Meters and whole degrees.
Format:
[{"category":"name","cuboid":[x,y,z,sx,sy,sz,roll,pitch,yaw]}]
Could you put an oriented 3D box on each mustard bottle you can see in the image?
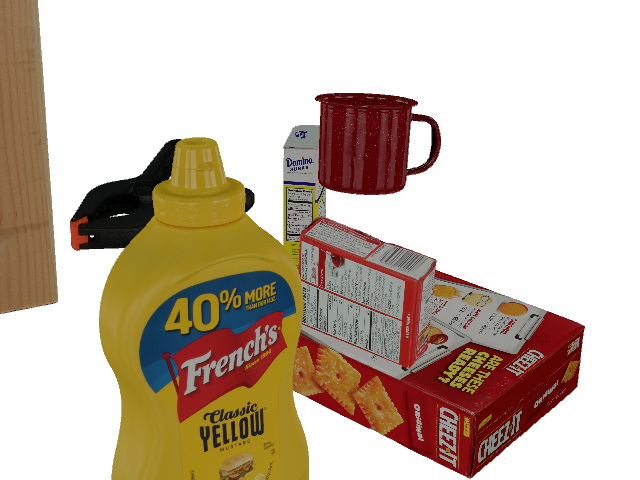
[{"category":"mustard bottle","cuboid":[-0.053,0.047,0.494,0.096,0.192,0.058,-12,21,-29]}]

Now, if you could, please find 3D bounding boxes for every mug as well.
[{"category":"mug","cuboid":[0.052,-0.088,0.973,0.117,0.081,0.093,1,14,-6]}]

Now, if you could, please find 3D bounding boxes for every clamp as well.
[{"category":"clamp","cuboid":[-0.160,-0.042,0.984,0.171,0.039,0.120,-19,39,-30]}]

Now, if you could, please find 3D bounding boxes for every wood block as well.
[{"category":"wood block","cuboid":[-0.209,-0.066,0.602,0.090,0.206,0.090,-11,27,-27]}]

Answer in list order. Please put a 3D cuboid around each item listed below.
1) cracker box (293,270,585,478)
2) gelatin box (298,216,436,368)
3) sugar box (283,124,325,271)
[{"category":"cracker box","cuboid":[0.088,0.098,0.906,0.214,0.072,0.163,21,35,38]},{"category":"gelatin box","cuboid":[0.028,0.033,0.687,0.089,0.073,0.030,21,40,26]},{"category":"sugar box","cuboid":[-0.018,-0.038,1.243,0.048,0.176,0.093,1,22,7]}]
